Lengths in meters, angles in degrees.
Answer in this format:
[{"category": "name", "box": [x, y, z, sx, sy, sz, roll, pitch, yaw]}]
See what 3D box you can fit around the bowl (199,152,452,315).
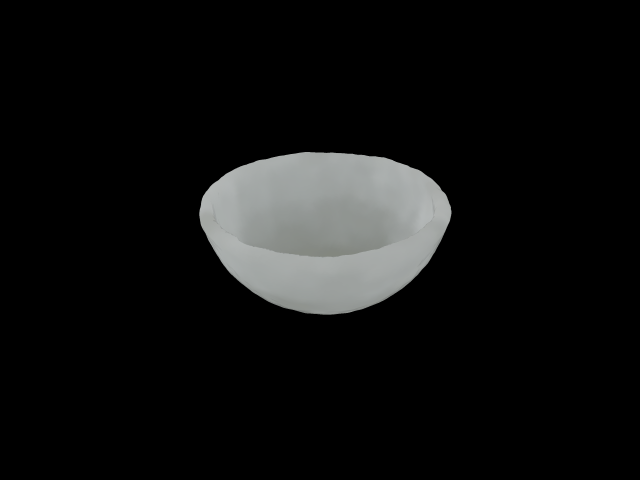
[{"category": "bowl", "box": [0.004, 0.001, 0.400, 0.167, 0.075, 0.167, 0, 31, 0]}]
